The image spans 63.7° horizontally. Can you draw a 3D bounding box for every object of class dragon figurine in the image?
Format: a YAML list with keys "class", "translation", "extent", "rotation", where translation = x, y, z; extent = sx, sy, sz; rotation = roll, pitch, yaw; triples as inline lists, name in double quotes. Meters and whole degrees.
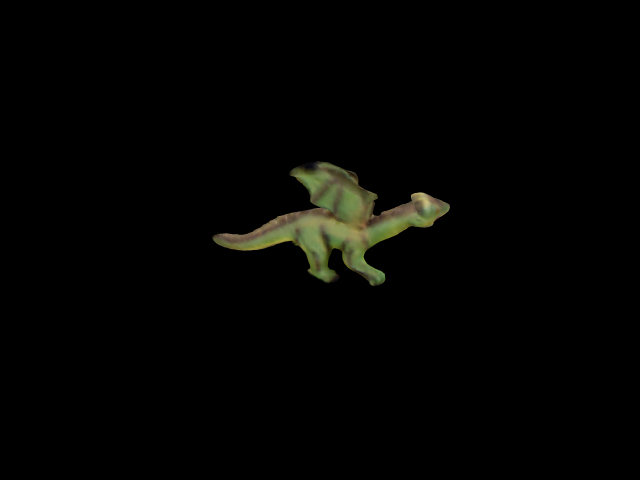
- class: "dragon figurine"
  translation: [0.003, -0.043, 0.850]
  extent: [0.410, 0.125, 0.237]
  rotation: [5, -42, 4]
